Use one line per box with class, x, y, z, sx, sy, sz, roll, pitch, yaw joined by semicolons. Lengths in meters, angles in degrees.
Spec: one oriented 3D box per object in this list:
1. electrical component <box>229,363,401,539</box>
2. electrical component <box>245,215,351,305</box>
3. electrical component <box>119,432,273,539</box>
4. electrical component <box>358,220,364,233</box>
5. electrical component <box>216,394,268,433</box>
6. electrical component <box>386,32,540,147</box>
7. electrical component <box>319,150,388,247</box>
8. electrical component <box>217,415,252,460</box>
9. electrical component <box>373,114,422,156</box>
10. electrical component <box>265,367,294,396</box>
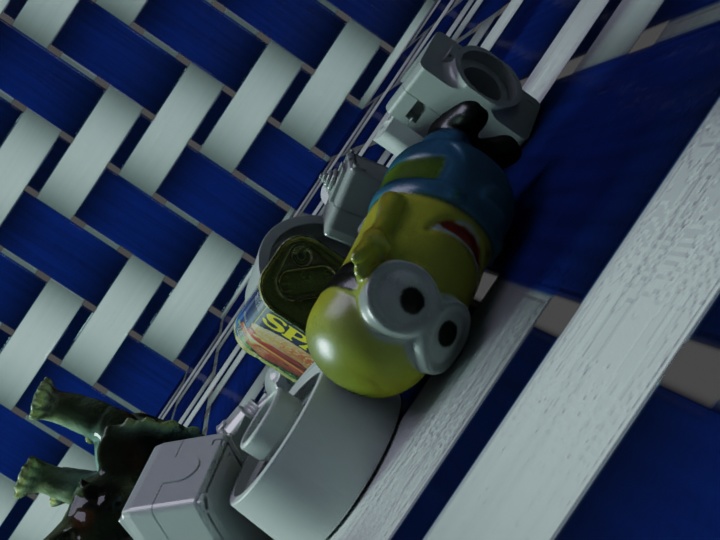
electrical component;-0.032;0.099;0.608;0.108;0.060;0.108;-55;7;10
electrical component;-0.032;0.020;0.791;0.060;0.108;0.108;-57;4;47
electrical component;-0.094;0.155;0.648;0.061;0.096;0.061;-13;30;21
electrical component;0.029;-0.012;0.680;0.044;0.065;0.044;-55;8;11
electrical component;-0.086;0.128;0.902;0.062;0.048;0.048;-50;7;-4
electrical component;0.074;-0.116;0.744;0.055;0.089;0.050;-49;10;44
electrical component;0.013;-0.040;0.760;0.061;0.096;0.061;-99;31;-73
electrical component;-0.089;0.152;0.762;0.050;0.056;0.089;-52;9;29
electrical component;0.070;-0.162;1.092;0.113;0.057;0.078;-56;7;1
electrical component;-0.056;0.091;0.865;0.043;0.043;0.062;-59;6;-22
